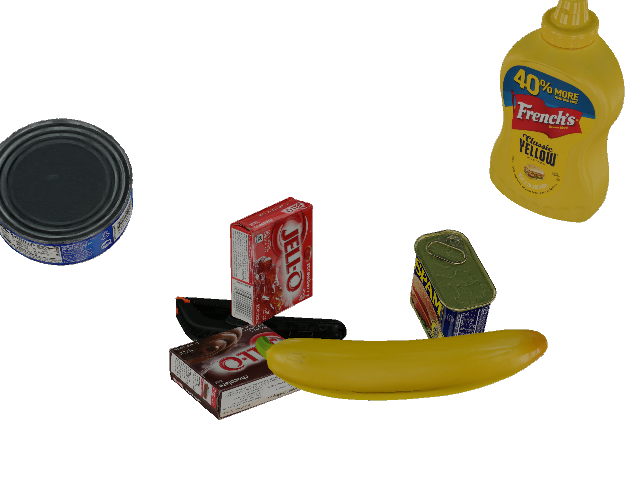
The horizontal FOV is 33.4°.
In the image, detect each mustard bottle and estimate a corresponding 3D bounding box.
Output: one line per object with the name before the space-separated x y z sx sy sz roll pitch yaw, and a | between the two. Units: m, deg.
mustard bottle | 0.184 -0.107 0.826 0.096 0.192 0.058 30 53 29

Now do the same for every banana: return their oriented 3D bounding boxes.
banana | 0.049 0.076 0.694 0.198 0.037 0.069 0 29 8

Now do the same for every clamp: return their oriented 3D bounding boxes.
clamp | -0.097 0.109 1.257 0.210 0.036 0.164 13 23 27

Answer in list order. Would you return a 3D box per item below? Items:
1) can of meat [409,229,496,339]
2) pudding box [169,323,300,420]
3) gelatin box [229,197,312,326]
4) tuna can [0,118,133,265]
can of meat | 0.129 0.055 1.069 0.057 0.102 0.084 -12 -41 -13
pudding box | -0.078 0.125 1.047 0.113 0.039 0.090 -18 31 -35
gelatin box | -0.039 0.017 0.885 0.030 0.089 0.073 22 32 36
tuna can | -0.156 -0.029 0.642 0.086 0.086 0.034 0 -28 -8
